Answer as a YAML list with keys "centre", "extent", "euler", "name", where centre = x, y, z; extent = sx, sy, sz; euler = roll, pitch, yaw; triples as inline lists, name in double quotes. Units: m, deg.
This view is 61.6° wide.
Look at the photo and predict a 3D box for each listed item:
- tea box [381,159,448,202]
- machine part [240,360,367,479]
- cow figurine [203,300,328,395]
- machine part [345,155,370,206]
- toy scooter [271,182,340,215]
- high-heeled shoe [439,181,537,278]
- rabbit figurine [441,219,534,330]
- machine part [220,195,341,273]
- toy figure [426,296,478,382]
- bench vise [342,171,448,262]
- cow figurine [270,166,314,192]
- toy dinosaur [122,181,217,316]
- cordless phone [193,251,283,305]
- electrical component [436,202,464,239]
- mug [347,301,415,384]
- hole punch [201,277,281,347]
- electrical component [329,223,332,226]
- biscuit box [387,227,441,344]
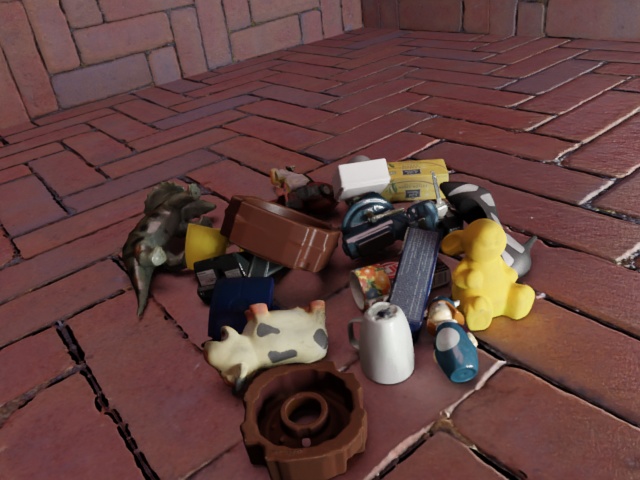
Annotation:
- centre: [0.221, -0.145, 1.308]
  extent: [0.170, 0.068, 0.098]
  euler: [-3, 30, 5]
  name: "tea box"
- centre: [-0.020, 0.239, 0.720]
  extent: [0.179, 0.055, 0.179]
  euler: [-6, 30, 3]
  name: "machine part"
- centre: [-0.081, 0.163, 0.824]
  extent: [0.195, 0.085, 0.127]
  euler: [-2, 69, -20]
  name: "cow figurine"
- centre: [0.099, -0.146, 1.337]
  extent: [0.079, 0.079, 0.243]
  euler: [-5, 29, 7]
  name: "machine part"
- centre: [-0.045, -0.098, 1.241]
  extent: [0.184, 0.135, 0.075]
  euler: [-10, 72, 3]
  name: "toy scooter"
- centre: [0.296, -0.019, 1.022]
  extent: [0.145, 0.086, 0.249]
  euler: [-34, 54, -31]
  name: "high-heeled shoe"
- centre: [0.271, 0.035, 0.882]
  extent: [0.122, 0.173, 0.162]
  euler: [-13, 34, 0]
  name: "rabbit figurine"
- centre: [-0.072, -0.012, 1.019]
  extent: [0.202, 0.087, 0.201]
  euler: [20, 7, 10]
  name: "machine part"
- centre: [0.196, 0.139, 0.813]
  extent: [0.064, 0.057, 0.155]
  euler: [-9, 42, 0]
  name: "toy figure"
- centre: [0.133, -0.051, 1.095]
  extent: [0.224, 0.128, 0.241]
  euler: [-34, 28, 1]
  name: "bench vise"
- centre: [-0.069, -0.152, 1.400]
  extent: [0.098, 0.068, 0.168]
  euler: [-14, 33, -21]
  name: "cow figurine"
- centre: [-0.357, 0.000, 1.172]
  extent: [0.192, 0.131, 0.405]
  euler: [-11, 35, 34]
  name: "toy dinosaur"
- centre: [-0.144, 0.057, 1.061]
  extent: [0.147, 0.088, 0.184]
  euler: [-14, 5, 30]
  name: "cordless phone"
- centre: [0.262, -0.032, 1.124]
  extent: [0.075, 0.047, 0.119]
  euler: [-14, 31, -9]
  name: "electrical component"
- centre: [0.089, 0.143, 0.805]
  extent: [0.110, 0.107, 0.081]
  euler: [22, 40, 39]
  name: "mug"
- centre: [-0.130, 0.125, 0.918]
  extent: [0.142, 0.092, 0.116]
  euler: [-1, 34, 6]
  name: "hole punch"
- centre: [-0.002, -0.003, 1.137]
  extent: [0.063, 0.021, 0.094]
  euler: [16, 50, -7]
  name: "electrical component"
- centre: [0.156, 0.072, 0.903]
  extent: [0.063, 0.059, 0.203]
  euler: [12, 49, 14]
  name: "biscuit box"
